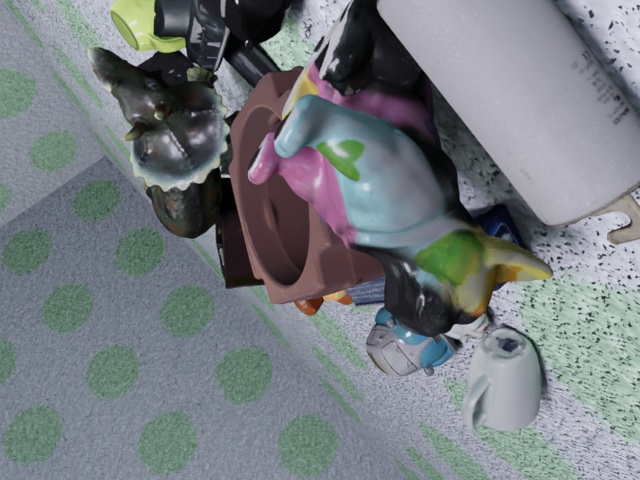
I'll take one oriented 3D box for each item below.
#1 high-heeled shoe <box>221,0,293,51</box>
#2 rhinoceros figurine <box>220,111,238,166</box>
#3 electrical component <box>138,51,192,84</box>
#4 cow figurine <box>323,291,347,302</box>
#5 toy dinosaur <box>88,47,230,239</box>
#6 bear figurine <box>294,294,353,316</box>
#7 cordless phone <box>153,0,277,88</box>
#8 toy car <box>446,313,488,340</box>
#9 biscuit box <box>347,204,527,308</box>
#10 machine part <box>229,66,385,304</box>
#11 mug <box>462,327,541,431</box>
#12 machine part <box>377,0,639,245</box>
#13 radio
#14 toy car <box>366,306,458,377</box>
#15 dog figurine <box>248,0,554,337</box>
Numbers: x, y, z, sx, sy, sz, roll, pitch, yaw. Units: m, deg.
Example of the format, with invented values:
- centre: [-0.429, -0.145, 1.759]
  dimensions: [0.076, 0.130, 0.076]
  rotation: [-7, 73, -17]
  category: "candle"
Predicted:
- centre: [-0.046, -0.267, 0.420]
  dimensions: [0.145, 0.086, 0.248]
  rotation: [-93, 12, -46]
  category: "high-heeled shoe"
- centre: [-0.173, -0.145, 0.893]
  dimensions: [0.073, 0.112, 0.190]
  rotation: [52, 156, -16]
  category: "rhinoceros figurine"
- centre: [-0.239, -0.232, 0.863]
  dimensions: [0.134, 0.115, 0.058]
  rotation: [47, 168, 7]
  category: "electrical component"
- centre: [-0.001, 0.000, 0.679]
  dimensions: [0.167, 0.098, 0.068]
  rotation: [51, 148, 24]
  category: "cow figurine"
- centre: [-0.180, -0.078, 0.705]
  dimensions: [0.404, 0.131, 0.192]
  rotation: [96, 164, -53]
  category: "toy dinosaur"
- centre: [-0.017, -0.007, 0.776]
  dimensions: [0.120, 0.132, 0.195]
  rotation: [-20, 116, 41]
  category: "bear figurine"
- centre: [-0.088, -0.217, 0.598]
  dimensions: [0.184, 0.089, 0.147]
  rotation: [41, 166, -12]
  category: "cordless phone"
- centre: [0.117, 0.043, 0.641]
  dimensions: [0.202, 0.056, 0.073]
  rotation: [46, 163, 13]
  category: "toy car"
- centre: [0.100, 0.021, 0.533]
  dimensions: [0.203, 0.059, 0.062]
  rotation: [-15, 106, 55]
  category: "biscuit box"
- centre: [-0.012, -0.046, 0.522]
  dimensions: [0.201, 0.087, 0.201]
  rotation: [-28, 76, 63]
  category: "machine part"
- centre: [0.200, 0.157, 0.609]
  dimensions: [0.081, 0.109, 0.107]
  rotation: [38, 148, 48]
  category: "mug"
- centre: [0.113, -0.095, 0.309]
  dimensions: [0.243, 0.079, 0.079]
  rotation: [51, 164, -3]
  category: "machine part"
- centre: [-0.133, -0.018, 0.879]
  dimensions: [0.230, 0.073, 0.131]
  rotation: [-124, 33, -67]
  category: "radio"
- centre: [0.118, 0.148, 0.796]
  dimensions: [0.109, 0.103, 0.162]
  rotation: [53, 162, -7]
  category: "toy car"
- centre: [0.069, -0.042, 0.387]
  dimensions: [0.219, 0.191, 0.108]
  rotation: [33, 157, -17]
  category: "dog figurine"
